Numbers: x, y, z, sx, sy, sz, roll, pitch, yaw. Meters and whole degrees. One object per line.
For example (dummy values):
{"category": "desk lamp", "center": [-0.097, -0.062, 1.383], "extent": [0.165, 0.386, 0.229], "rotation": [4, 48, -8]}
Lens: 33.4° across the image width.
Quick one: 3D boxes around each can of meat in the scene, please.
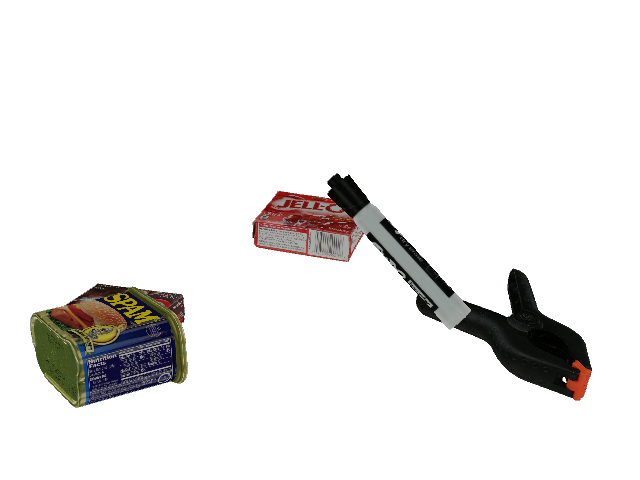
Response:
{"category": "can of meat", "center": [-0.160, 0.079, 0.799], "extent": [0.083, 0.057, 0.102], "rotation": [-13, 21, -31]}

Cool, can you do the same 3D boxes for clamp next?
{"category": "clamp", "center": [0.180, 0.076, 0.936], "extent": [0.120, 0.039, 0.172], "rotation": [-22, 42, -32]}

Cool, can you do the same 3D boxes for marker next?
{"category": "marker", "center": [0.047, 0.005, 0.671], "extent": [0.020, 0.121, 0.020], "rotation": [-41, -5, -4]}

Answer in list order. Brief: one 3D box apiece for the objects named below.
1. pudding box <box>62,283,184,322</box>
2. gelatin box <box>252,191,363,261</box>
{"category": "pudding box", "center": [-0.219, 0.084, 1.174], "extent": [0.114, 0.039, 0.090], "rotation": [4, 18, 19]}
{"category": "gelatin box", "center": [-0.008, -0.015, 0.952], "extent": [0.089, 0.030, 0.073], "rotation": [9, 25, 13]}
